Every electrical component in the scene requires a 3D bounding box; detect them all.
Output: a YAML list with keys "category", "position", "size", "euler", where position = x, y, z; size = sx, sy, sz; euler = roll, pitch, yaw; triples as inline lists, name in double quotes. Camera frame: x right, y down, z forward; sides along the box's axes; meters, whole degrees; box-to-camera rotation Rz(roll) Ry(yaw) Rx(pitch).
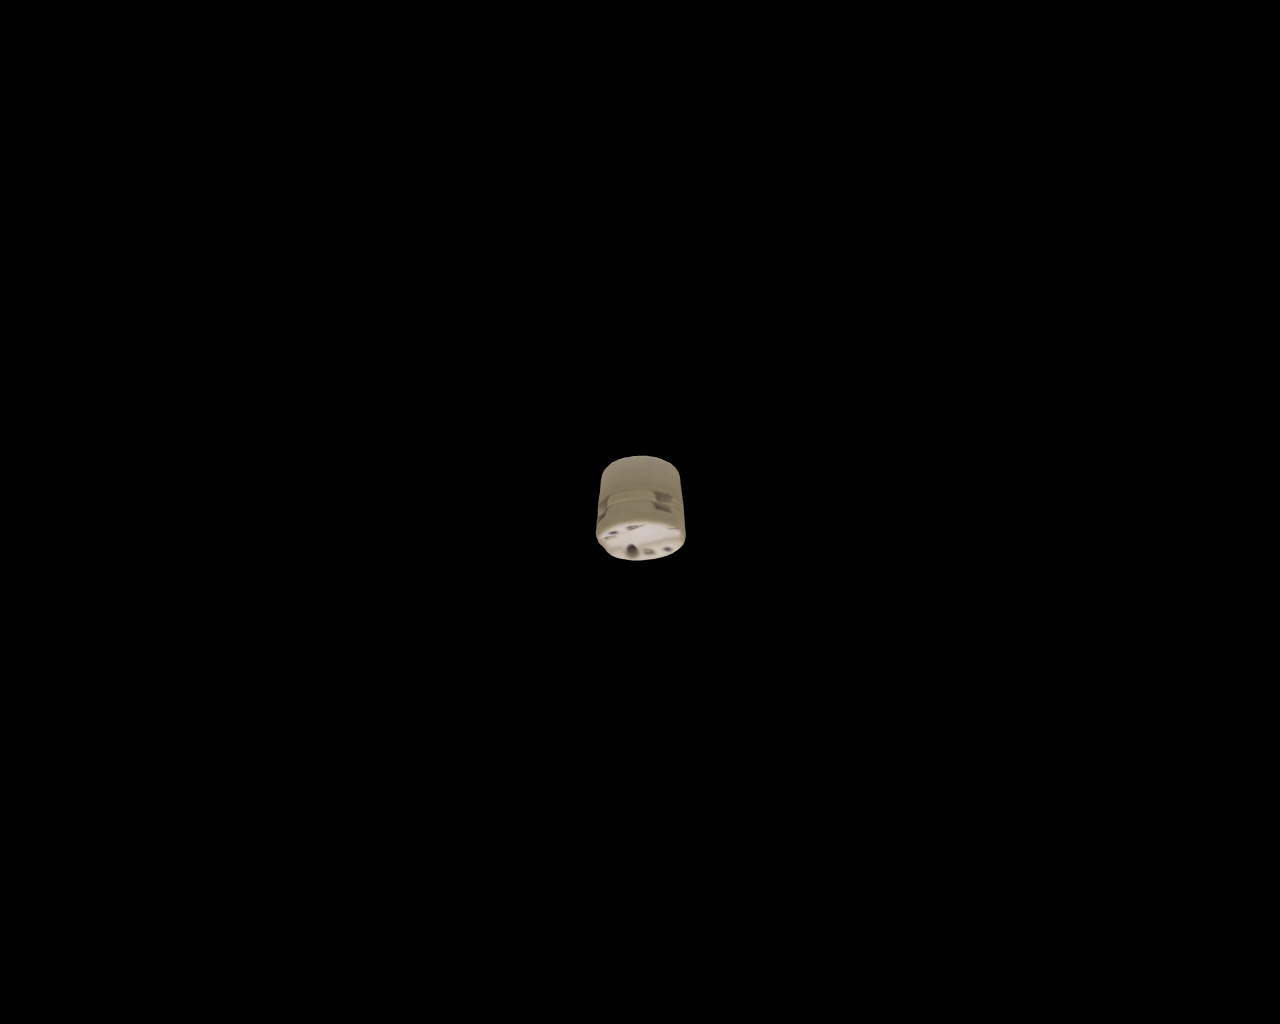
- category: "electrical component"
  position: [0.001, -0.003, 0.650]
  size: [0.055, 0.047, 0.055]
  euler: [0, -28, 0]
